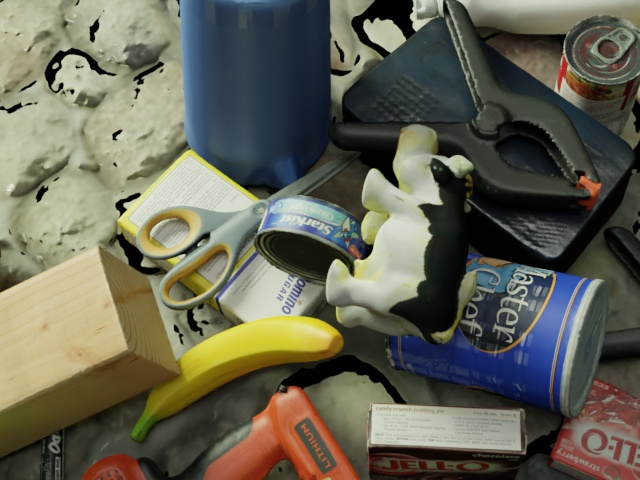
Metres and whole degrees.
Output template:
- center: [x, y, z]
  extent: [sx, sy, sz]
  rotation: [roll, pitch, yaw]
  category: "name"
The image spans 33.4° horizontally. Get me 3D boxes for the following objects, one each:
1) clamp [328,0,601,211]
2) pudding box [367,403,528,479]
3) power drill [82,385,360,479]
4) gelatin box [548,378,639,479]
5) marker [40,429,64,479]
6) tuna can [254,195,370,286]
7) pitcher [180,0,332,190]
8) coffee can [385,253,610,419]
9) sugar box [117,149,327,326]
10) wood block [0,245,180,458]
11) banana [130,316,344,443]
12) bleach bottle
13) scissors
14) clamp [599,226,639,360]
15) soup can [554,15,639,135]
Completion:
- center: [0.122, -0.083, 0.841]
  extent: [0.164, 0.036, 0.210]
  rotation: [-43, 70, -12]
  category: "clamp"
- center: [0.090, 0.151, 0.784]
  extent: [0.113, 0.090, 0.039]
  rotation: [0, 64, 4]
  category: "pudding box"
- center: [-0.061, 0.209, 0.787]
  extent: [0.187, 0.057, 0.184]
  rotation: [-29, 72, -10]
  category: "power drill"
- center: [0.227, 0.153, 0.804]
  extent: [0.089, 0.030, 0.073]
  rotation: [23, 68, 15]
  category: "gelatin box"
- center: [-0.212, 0.154, 0.847]
  extent: [0.020, 0.020, 0.121]
  rotation: [-6, 64, 2]
  category: "marker"
- center: [-0.005, 0.001, 0.818]
  extent: [0.086, 0.086, 0.033]
  rotation: [15, 66, 11]
  category: "tuna can"
- center: [-0.056, -0.165, 0.862]
  extent: [0.149, 0.243, 0.145]
  rotation: [23, 65, 9]
  category: "pitcher"
- center: [0.133, 0.065, 0.799]
  extent: [0.140, 0.102, 0.102]
  rotation: [13, 65, 25]
  category: "coffee can"
- center: [-0.073, 0.009, 0.891]
  extent: [0.176, 0.048, 0.093]
  rotation: [37, 73, 16]
  category: "sugar box"
- center: [-0.226, 0.097, 0.809]
  extent: [0.206, 0.090, 0.090]
  rotation: [-26, 66, 8]
  category: "wood block"
- center: [-0.062, 0.096, 0.818]
  extent: [0.198, 0.037, 0.069]
  rotation: [-29, 42, 25]
  category: "banana"
- center: [0.212, -0.226, 0.971]
  extent: [0.251, 0.068, 0.102]
  rotation: [-7, 64, 4]
  category: "bleach bottle"
- center: [-0.067, -0.028, 0.871]
  extent: [0.096, 0.016, 0.201]
  rotation: [38, 75, 17]
  category: "scissors"
- center: [0.283, 0.057, 0.842]
  extent: [0.171, 0.039, 0.120]
  rotation: [15, 74, 9]
  category: "clamp"
- center: [0.233, -0.131, 0.900]
  extent: [0.068, 0.102, 0.068]
  rotation: [-2, 65, 4]
  category: "soup can"
